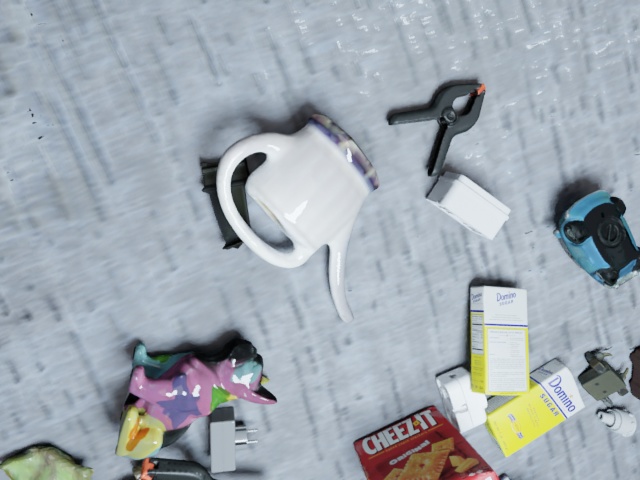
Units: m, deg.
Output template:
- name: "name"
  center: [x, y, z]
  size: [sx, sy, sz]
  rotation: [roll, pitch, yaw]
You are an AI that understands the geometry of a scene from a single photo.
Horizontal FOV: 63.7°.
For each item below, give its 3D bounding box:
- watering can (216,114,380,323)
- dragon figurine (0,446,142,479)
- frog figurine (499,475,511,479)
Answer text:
- name: "watering can"
  center: [0.002, -0.040, 0.787]
  size: [0.225, 0.105, 0.343]
  rotation: [-46, 118, -5]
- name: "dragon figurine"
  center: [-0.422, 0.433, 0.769]
  size: [0.411, 0.121, 0.245]
  rotation: [-4, 81, -13]
- name: "frog figurine"
  center: [0.356, 0.509, 0.889]
  size: [0.123, 0.160, 0.136]
  rotation: [-16, 101, -7]
